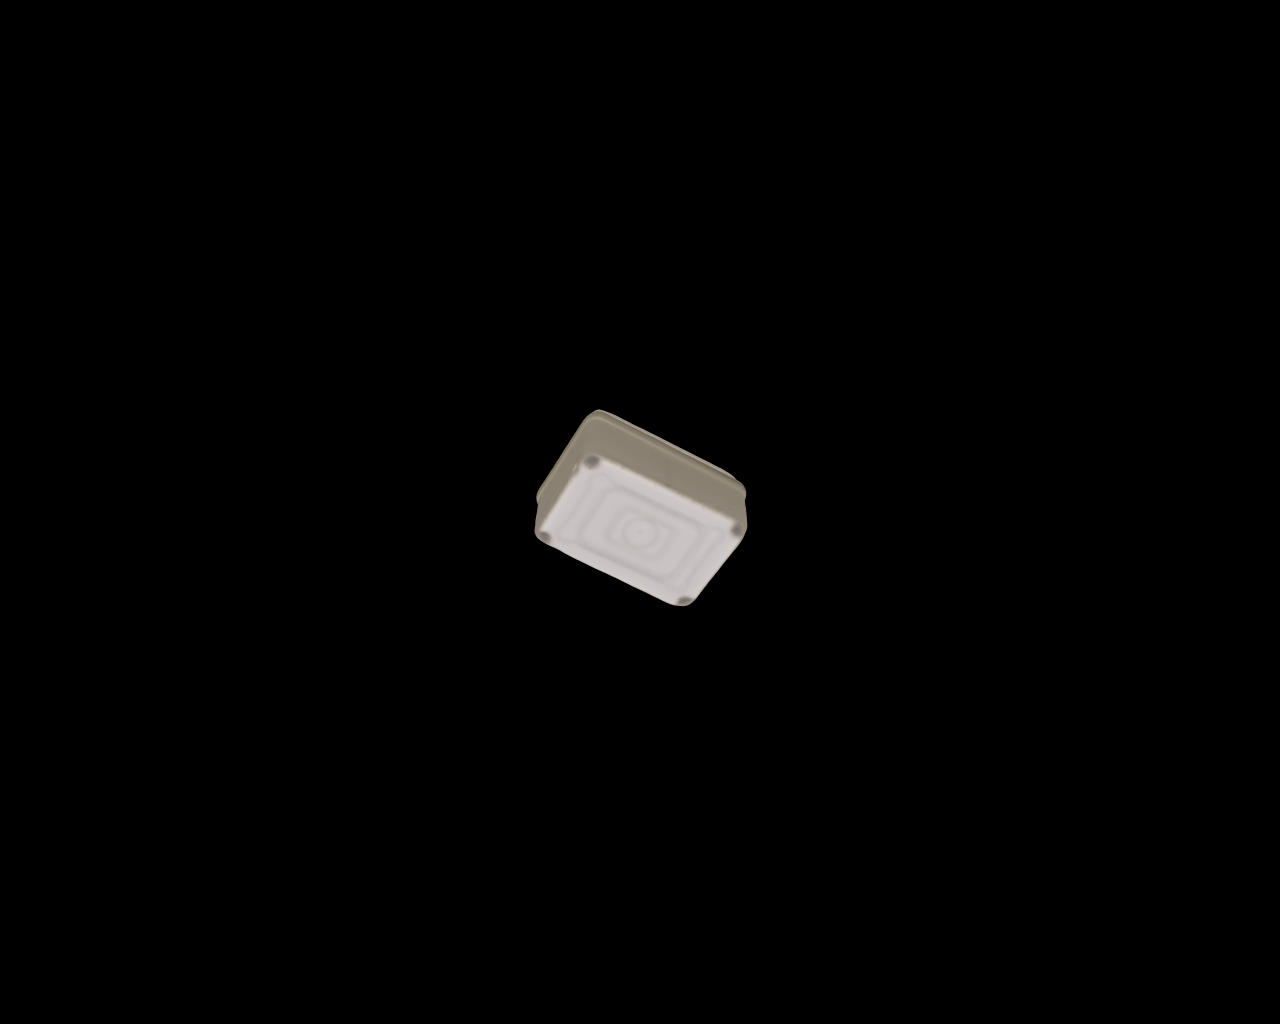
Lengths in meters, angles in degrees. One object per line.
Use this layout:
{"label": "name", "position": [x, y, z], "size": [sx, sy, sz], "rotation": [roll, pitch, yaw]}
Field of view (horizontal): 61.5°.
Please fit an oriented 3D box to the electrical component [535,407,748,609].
{"label": "electrical component", "position": [0.001, -0.003, 0.650], "size": [0.113, 0.078, 0.057], "rotation": [26, 30, -17]}
